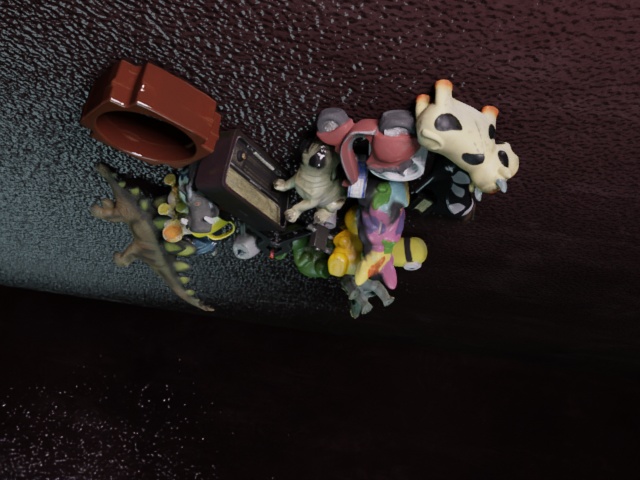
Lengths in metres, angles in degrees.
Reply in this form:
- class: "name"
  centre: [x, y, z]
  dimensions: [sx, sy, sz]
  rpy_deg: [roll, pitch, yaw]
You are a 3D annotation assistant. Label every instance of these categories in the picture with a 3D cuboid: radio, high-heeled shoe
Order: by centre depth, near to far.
- class: "high-heeled shoe"
  centre: [0.272, -0.121, 1.008]
  dimensions: [0.145, 0.086, 0.248]
  rpy_deg: [-43, 153, 28]
- class: "radio"
  centre: [-0.143, -0.114, 1.077]
  dimensions: [0.073, 0.131, 0.229]
  rpy_deg: [-1, 158, 27]

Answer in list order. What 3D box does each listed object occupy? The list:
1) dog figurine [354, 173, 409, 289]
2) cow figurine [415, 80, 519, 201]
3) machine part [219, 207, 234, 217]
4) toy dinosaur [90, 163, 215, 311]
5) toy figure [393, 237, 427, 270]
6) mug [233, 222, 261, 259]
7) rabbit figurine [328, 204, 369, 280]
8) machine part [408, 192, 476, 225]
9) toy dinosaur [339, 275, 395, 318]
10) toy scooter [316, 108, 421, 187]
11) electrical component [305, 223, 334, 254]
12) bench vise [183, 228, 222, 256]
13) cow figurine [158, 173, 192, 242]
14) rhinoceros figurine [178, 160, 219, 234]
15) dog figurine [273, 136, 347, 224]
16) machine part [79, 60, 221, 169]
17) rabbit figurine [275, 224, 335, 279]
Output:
- class: "dog figurine"
  centre: [0.125, -0.012, 1.121]
  dimensions: [0.109, 0.219, 0.191]
  rpy_deg: [5, 162, 1]
- class: "cow figurine"
  centre: [0.231, -0.143, 0.825]
  dimensions: [0.195, 0.127, 0.085]
  rpy_deg: [21, 161, -26]
- class: "machine part"
  centre: [-0.169, -0.095, 1.268]
  dimensions: [0.179, 0.056, 0.179]
  rpy_deg: [9, 162, 3]
- class: "toy dinosaur"
  centre: [-0.422, 0.007, 1.359]
  dimensions: [0.199, 0.105, 0.470]
  rpy_deg: [-13, 120, 16]
- class: "toy figure"
  centre: [0.191, 0.028, 1.419]
  dimensions: [0.180, 0.082, 0.089]
  rpy_deg: [11, 119, 22]
- class: "mug"
  centre: [-0.189, -0.006, 1.437]
  dimensions: [0.081, 0.107, 0.109]
  rpy_deg: [8, 128, 16]
- class: "rabbit figurine"
  centre: [0.093, -0.009, 1.277]
  dimensions: [0.122, 0.173, 0.162]
  rpy_deg: [8, -154, 7]
- class: "machine part"
  centre: [0.266, -0.070, 1.165]
  dimensions: [0.139, 0.039, 0.084]
  rpy_deg: [13, 153, -6]
- class: "toy dinosaur"
  centre: [0.104, 0.096, 1.588]
  dimensions: [0.131, 0.192, 0.404]
  rpy_deg: [-32, 139, -6]
- class: "toy scooter"
  centre: [0.083, -0.147, 0.893]
  dimensions: [0.184, 0.075, 0.135]
  rpy_deg: [7, 120, 18]
- class: "electrical component"
  centre: [-0.003, -0.004, 1.287]
  dimensions: [0.021, 0.063, 0.094]
  rpy_deg: [-8, 154, 42]
- class: "bench vise"
  centre: [-0.358, -0.020, 1.484]
  dimensions: [0.224, 0.129, 0.240]
  rpy_deg: [6, 157, 17]
- class: "cow figurine"
  centre: [-0.330, -0.064, 1.259]
  dimensions: [0.068, 0.167, 0.098]
  rpy_deg: [2, 159, 5]
- class: "rhinoceros figurine"
  centre: [-0.230, -0.107, 1.065]
  dimensions: [0.073, 0.190, 0.112]
  rpy_deg: [1, 178, 14]
- class: "dog figurine"
  centre: [0.019, -0.127, 1.046]
  dimensions: [0.172, 0.121, 0.190]
  rpy_deg: [-18, 162, -40]
- class: "machine part"
  centre: [-0.291, -0.212, 0.935]
  dimensions: [0.201, 0.087, 0.201]
  rpy_deg: [23, 158, -38]
- class: "rabbit figurine"
  centre: [-0.050, 0.012, 1.488]
  dimensions: [0.159, 0.121, 0.170]
  rpy_deg: [3, 143, 38]
